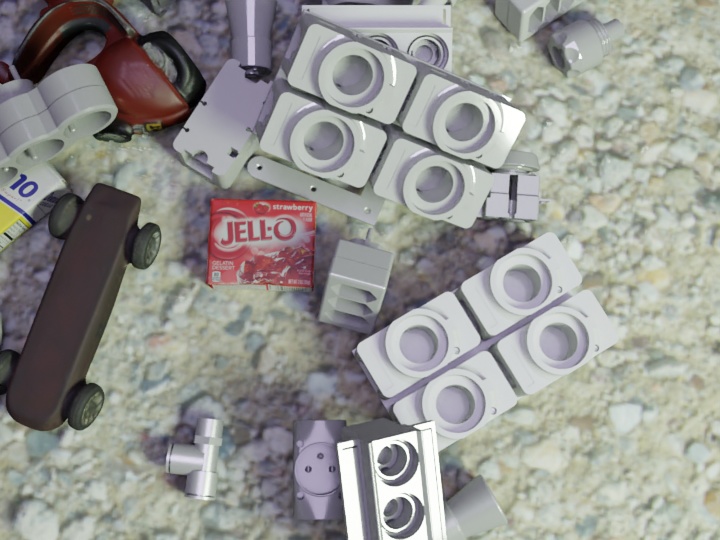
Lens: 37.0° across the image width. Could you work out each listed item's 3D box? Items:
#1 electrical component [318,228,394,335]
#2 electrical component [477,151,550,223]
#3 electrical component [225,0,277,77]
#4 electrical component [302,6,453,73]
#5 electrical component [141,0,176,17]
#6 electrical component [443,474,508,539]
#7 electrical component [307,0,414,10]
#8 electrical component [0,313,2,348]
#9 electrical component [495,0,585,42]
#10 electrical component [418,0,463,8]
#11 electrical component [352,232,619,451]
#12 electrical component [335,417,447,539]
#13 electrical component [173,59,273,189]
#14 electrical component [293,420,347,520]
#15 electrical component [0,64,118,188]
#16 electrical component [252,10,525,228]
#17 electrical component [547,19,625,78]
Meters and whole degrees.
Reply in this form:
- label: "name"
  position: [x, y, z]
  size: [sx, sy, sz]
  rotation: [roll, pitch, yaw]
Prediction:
- label: "electrical component"
  position: [0.000, 0.000, 0.878]
  size: [0.047, 0.065, 0.076]
  rotation: [15, 51, 0]
- label: "electrical component"
  position: [0.126, -0.070, 0.903]
  size: [0.066, 0.048, 0.055]
  rotation: [4, 88, -2]
- label: "electrical component"
  position: [-0.092, -0.197, 0.915]
  size: [0.044, 0.044, 0.065]
  rotation: [-1, 85, -3]
- label: "electrical component"
  position: [0.013, -0.180, 0.899]
  size: [0.121, 0.063, 0.078]
  rotation: [-1, 103, -3]
- label: "electrical component"
  position: [-0.162, -0.276, 0.914]
  size: [0.061, 0.061, 0.096]
  rotation: [45, 81, 5]
- label: "electrical component"
  position: [0.079, 0.198, 0.858]
  size: [0.065, 0.044, 0.044]
  rotation: [-29, 83, -2]
- label: "electrical component"
  position: [0.000, -0.245, 0.922]
  size: [0.089, 0.050, 0.055]
  rotation: [4, 80, -3]
- label: "electrical component"
  position: [-0.319, 0.060, 0.842]
  size: [0.051, 0.080, 0.080]
  rotation: [16, 80, 5]
- label: "electrical component"
  position: [0.150, -0.256, 0.934]
  size: [0.083, 0.047, 0.075]
  rotation: [-34, 71, -8]
- label: "electrical component"
  position: [0.073, -0.247, 0.930]
  size: [0.043, 0.043, 0.062]
  rotation: [33, 81, 3]
- label: "electrical component"
  position: [0.101, 0.061, 0.871]
  size: [0.186, 0.060, 0.105]
  rotation: [-30, 83, -7]
- label: "electrical component"
  position: [0.020, 0.177, 0.812]
  size: [0.079, 0.063, 0.121]
  rotation: [-10, 99, -22]
- label: "electrical component"
  position: [-0.109, -0.119, 0.893]
  size: [0.050, 0.055, 0.089]
  rotation: [31, 81, 3]
- label: "electrical component"
  position: [-0.014, 0.158, 0.857]
  size: [0.079, 0.044, 0.077]
  rotation: [0, 81, -4]
- label: "electrical component"
  position: [-0.264, -0.123, 0.834]
  size: [0.138, 0.052, 0.073]
  rotation: [-29, 82, 6]
- label: "electrical component"
  position: [0.023, -0.115, 0.849]
  size: [0.186, 0.060, 0.105]
  rotation: [20, 108, -17]
- label: "electrical component"
  position: [0.197, -0.196, 0.927]
  size: [0.062, 0.043, 0.043]
  rotation: [-27, 83, -7]
